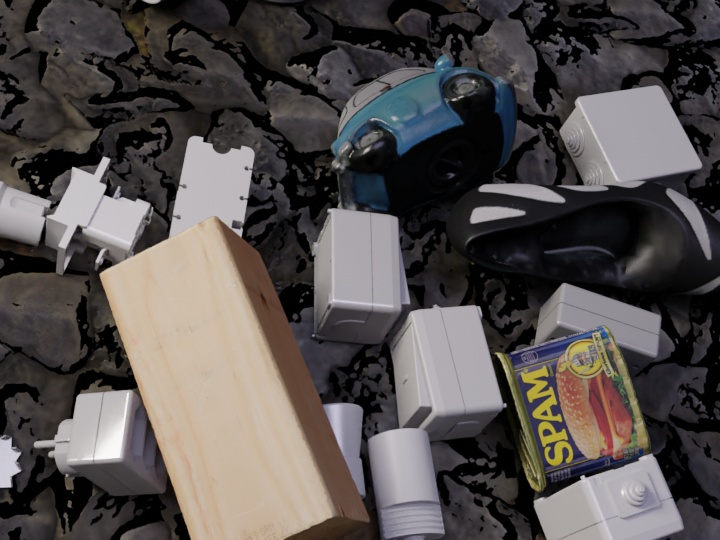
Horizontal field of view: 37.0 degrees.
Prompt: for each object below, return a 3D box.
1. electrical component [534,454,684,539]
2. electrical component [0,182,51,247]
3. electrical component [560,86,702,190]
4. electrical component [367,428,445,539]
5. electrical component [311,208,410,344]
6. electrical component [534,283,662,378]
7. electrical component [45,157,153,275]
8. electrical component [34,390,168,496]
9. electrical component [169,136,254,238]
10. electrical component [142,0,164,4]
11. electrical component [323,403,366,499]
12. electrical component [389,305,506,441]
[{"bbox_3d":[0.173,0.169,0.734,0.062,0.096,0.061,-12,70,-22],"label":"electrical component"},{"bbox_3d":[-0.246,-0.039,0.761,0.046,0.040,0.040,17,59,-14],"label":"electrical component"},{"bbox_3d":[0.231,-0.105,0.928,0.100,0.048,0.099,-11,66,-21],"label":"electrical component"},{"bbox_3d":[0.032,0.154,0.733,0.043,0.043,0.081,0,63,-16],"label":"electrical component"},{"bbox_3d":[0.000,0.000,0.797,0.061,0.061,0.096,6,61,-13],"label":"electrical component"},{"bbox_3d":[0.180,0.063,0.823,0.083,0.047,0.075,19,59,-6],"label":"electrical component"},{"bbox_3d":[-0.187,-0.034,0.774,0.064,0.042,0.081,22,59,-7],"label":"electrical component"},{"bbox_3d":[-0.170,0.113,0.690,0.077,0.065,0.047,-6,60,14],"label":"electrical component"},{"bbox_3d":[-0.111,-0.043,0.791,0.050,0.055,0.089,11,60,-10],"label":"electrical component"},{"bbox_3d":[-0.170,-0.269,0.876,0.064,0.099,0.099,-40,79,-24],"label":"electrical component"},{"bbox_3d":[-0.016,0.128,0.736,0.044,0.044,0.065,0,67,-16],"label":"electrical component"},{"bbox_3d":[0.056,0.069,0.775,0.061,0.061,0.096,-4,63,-18],"label":"electrical component"}]
